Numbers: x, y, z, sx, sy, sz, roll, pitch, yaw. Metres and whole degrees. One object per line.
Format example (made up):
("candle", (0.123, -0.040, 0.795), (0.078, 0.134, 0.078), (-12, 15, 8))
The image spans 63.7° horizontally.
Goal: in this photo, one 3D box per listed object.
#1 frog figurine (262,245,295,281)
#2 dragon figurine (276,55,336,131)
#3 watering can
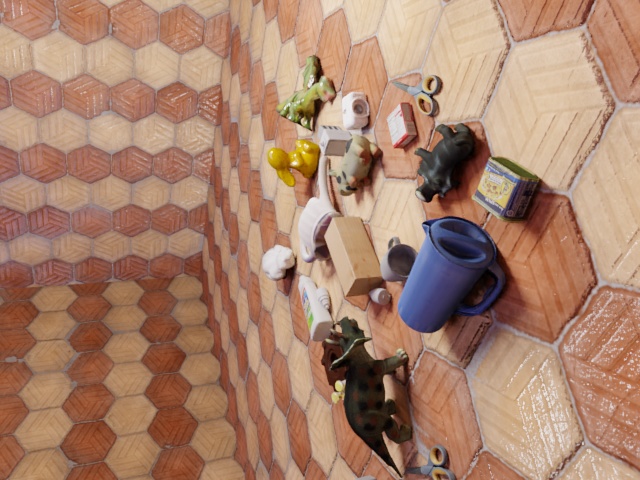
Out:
("frog figurine", (-0.162, 0.087, 2.000), (0.158, 0.122, 0.139), (134, 150, -74))
("dragon figurine", (-0.055, -0.516, 1.775), (0.240, 0.121, 0.417), (-66, 32, 14))
("watering can", (0.005, -0.081, 1.618), (0.227, 0.104, 0.344), (37, 116, 60))
